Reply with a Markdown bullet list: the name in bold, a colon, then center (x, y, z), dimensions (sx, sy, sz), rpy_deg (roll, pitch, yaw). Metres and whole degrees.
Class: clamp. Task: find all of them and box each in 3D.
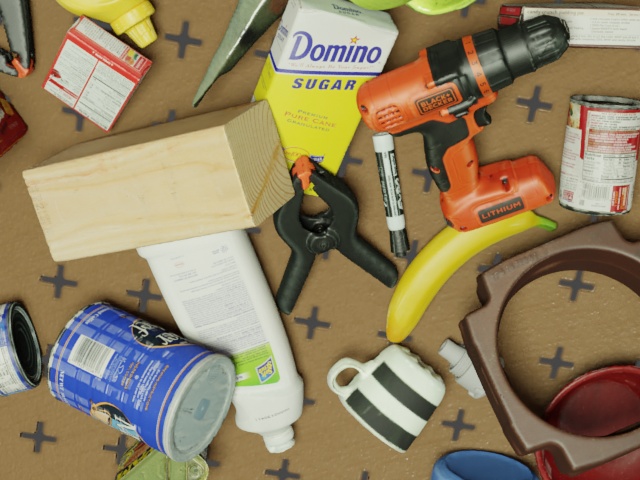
- **clamp**: center (-0.333, -0.227, 0.941), dimensions (0.164, 0.036, 0.210), rpy_deg (-28, 104, 6)
- **clamp**: center (-0.007, 0.001, 0.992), dimensions (0.120, 0.039, 0.171), rpy_deg (-25, 126, 3)

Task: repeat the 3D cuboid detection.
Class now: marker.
- **marker**: center (0.068, -0.042, 1.014), dimensions (0.020, 0.020, 0.121), rpy_deg (-10, 105, 1)

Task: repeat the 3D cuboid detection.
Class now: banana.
- **banana**: center (0.132, 0.021, 1.023), dimensions (0.198, 0.037, 0.069), rpy_deg (-36, 103, 7)

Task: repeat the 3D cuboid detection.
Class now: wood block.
- **wood block**: center (-0.140, -0.049, 0.929), dimensions (0.206, 0.090, 0.090), rpy_deg (-9, 106, 25)

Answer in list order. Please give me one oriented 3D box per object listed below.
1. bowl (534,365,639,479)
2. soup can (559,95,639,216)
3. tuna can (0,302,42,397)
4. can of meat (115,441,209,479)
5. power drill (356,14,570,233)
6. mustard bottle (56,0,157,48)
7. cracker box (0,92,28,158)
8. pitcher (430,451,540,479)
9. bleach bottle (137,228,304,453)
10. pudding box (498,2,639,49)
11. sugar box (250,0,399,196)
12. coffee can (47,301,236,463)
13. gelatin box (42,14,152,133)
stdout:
- **bowl**: center (0.288, 0.192, 1.065), dimensions (0.162, 0.055, 0.162), rpy_deg (0, 105, -2)
- **soup can**: center (0.259, -0.079, 0.986), dimensions (0.068, 0.068, 0.102), rpy_deg (2, 105, -3)
- **tuna can**: center (-0.292, 0.102, 1.005), dimensions (0.034, 0.086, 0.086), rpy_deg (-15, 105, 0)
- **can of meat**: center (-0.155, 0.221, 1.042), dimensions (0.102, 0.084, 0.057), rpy_deg (-42, 102, 8)
- **power drill**: center (0.146, -0.099, 0.934), dimensions (0.185, 0.057, 0.187), rpy_deg (-19, 133, 16)
- **mustard bottle**: center (-0.202, -0.253, 0.927), dimensions (0.096, 0.058, 0.191), rpy_deg (-35, 104, -9)
- **cracker box**: center (-0.369, -0.046, 0.923), dimensions (0.214, 0.164, 0.072), rpy_deg (-34, 106, 7)
- **pitcher**: center (0.161, 0.341, 1.071), dimensions (0.145, 0.149, 0.243), rpy_deg (11, 102, 21)
- **bleach bottle**: center (-0.085, 0.094, 1.024), dimensions (0.102, 0.068, 0.251), rpy_deg (-17, 108, 7)
- **pudding box**: center (0.221, -0.189, 0.943), dimensions (0.113, 0.090, 0.039), rpy_deg (-1, 104, -2)
- **sugar box**: center (-0.008, -0.126, 0.942), dimensions (0.093, 0.048, 0.176), rpy_deg (10, 126, -20)
- **coffee can**: center (-0.163, 0.128, 0.979), dimensions (0.140, 0.102, 0.103), rpy_deg (21, 105, 24)
- **gelatin box**: center (-0.199, -0.147, 0.949), dimensions (0.073, 0.030, 0.089), rpy_deg (34, 141, -10)
